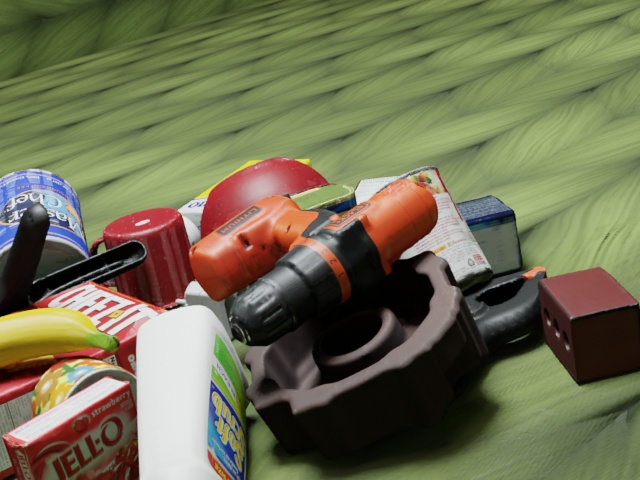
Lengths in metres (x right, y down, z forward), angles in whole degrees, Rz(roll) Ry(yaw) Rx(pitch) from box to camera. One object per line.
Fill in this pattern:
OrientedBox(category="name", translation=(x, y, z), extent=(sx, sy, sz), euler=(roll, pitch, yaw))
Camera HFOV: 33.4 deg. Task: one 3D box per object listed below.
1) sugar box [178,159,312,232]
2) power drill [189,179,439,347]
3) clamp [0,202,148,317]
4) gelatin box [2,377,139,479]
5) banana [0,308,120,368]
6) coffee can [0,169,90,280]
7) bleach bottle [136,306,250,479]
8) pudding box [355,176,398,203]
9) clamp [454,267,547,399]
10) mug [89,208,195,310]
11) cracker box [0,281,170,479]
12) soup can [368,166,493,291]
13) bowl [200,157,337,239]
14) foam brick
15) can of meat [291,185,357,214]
OrientedBox(category="sugar box", translation=(-0.086, -0.048, 1.263), extent=(0.093, 0.048, 0.176), euler=(0, 21, 29))
OrientedBox(category="power drill", translation=(-0.025, 0.016, 0.807), extent=(0.184, 0.057, 0.188), euler=(-33, 19, -27))
OrientedBox(category="clamp", translation=(-0.270, 0.048, 0.950), extent=(0.210, 0.036, 0.164), euler=(-37, -25, 4))
OrientedBox(category="gelatin box", translation=(-0.159, 0.144, 0.712), extent=(0.030, 0.073, 0.089), euler=(6, 26, 42))
OrientedBox(category="banana", translation=(-0.247, 0.084, 0.767), extent=(0.197, 0.037, 0.070), euler=(-17, 15, -15))
OrientedBox(category="coffee can", translation=(-0.284, 0.006, 1.065), extent=(0.102, 0.103, 0.140), euler=(-15, 35, -9))
OrientedBox(category="bleach bottle", translation=(-0.078, 0.141, 0.667), extent=(0.068, 0.102, 0.251), euler=(-19, 26, 2))
OrientedBox(category="pudding box", translation=(0.078, -0.037, 1.145), extent=(0.090, 0.039, 0.113), euler=(-7, 17, 16))
OrientedBox(category="clamp", translation=(0.108, 0.067, 0.829), extent=(0.171, 0.039, 0.120), euler=(-28, 28, -37))
OrientedBox(category="mug", translation=(-0.180, 0.019, 1.071), extent=(0.117, 0.081, 0.093), euler=(-3, 21, 23))
OrientedBox(category="cracker box", translation=(-0.235, 0.110, 0.860), extent=(0.213, 0.072, 0.164), euler=(-24, 23, -33))
OrientedBox(category="soup can", translation=(0.091, -0.001, 0.886), extent=(0.068, 0.102, 0.068), euler=(-25, -14, -7))
OrientedBox(category="bowl", translation=(-0.063, -0.040, 1.099), extent=(0.162, 0.055, 0.162), euler=(-25, -9, -4))
OrientedBox(category="foam brick", translation=(0.195, 0.060, 0.772), extent=(0.051, 0.053, 0.078), euler=(-13, 18, -2))
OrientedBox(category="can of meat", translation=(-0.007, 0.001, 1.013), extent=(0.102, 0.084, 0.058), euler=(-21, 22, -23))
